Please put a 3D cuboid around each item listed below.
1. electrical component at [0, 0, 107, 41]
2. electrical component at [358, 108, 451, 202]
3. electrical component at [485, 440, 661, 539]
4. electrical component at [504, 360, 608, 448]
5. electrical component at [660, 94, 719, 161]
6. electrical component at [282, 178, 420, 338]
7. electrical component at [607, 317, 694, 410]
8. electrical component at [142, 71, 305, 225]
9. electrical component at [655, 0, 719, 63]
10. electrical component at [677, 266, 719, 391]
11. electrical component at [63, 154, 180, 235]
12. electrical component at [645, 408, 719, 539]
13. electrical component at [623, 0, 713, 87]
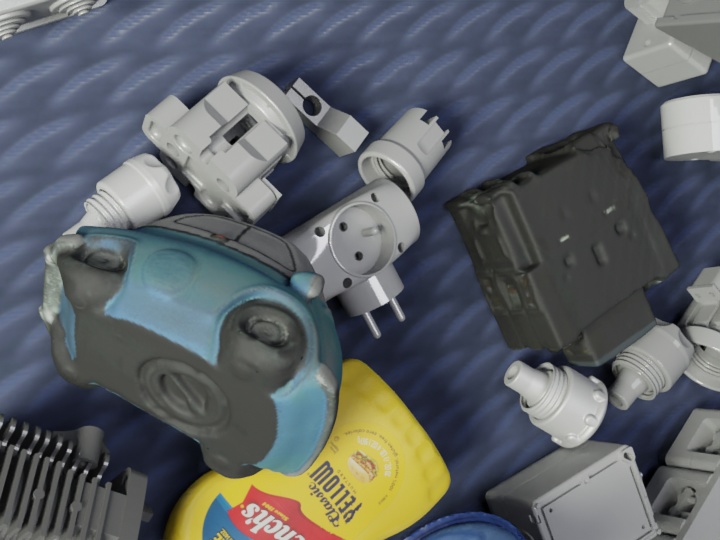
[{"bbox_3d":[-0.176,-0.165,0.527,0.100,0.048,0.099,-26,99,-26],"label":"electrical component"},{"bbox_3d":[0.027,-0.068,0.634,0.040,0.040,0.046,49,61,-17],"label":"electrical component"},{"bbox_3d":[0.133,0.146,0.664,0.096,0.061,0.061,-24,98,-27],"label":"electrical component"},{"bbox_3d":[0.119,0.078,0.671,0.062,0.048,0.048,31,73,-16],"label":"electrical component"},{"bbox_3d":[0.272,-0.081,0.756,0.138,0.052,0.073,-3,88,-28],"label":"electrical component"},{"bbox_3d":[0.000,0.000,0.612,0.077,0.044,0.079,-33,102,-25],"label":"electrical component"},{"bbox_3d":[0.187,0.065,0.707,0.062,0.043,0.043,-44,107,-21],"label":"electrical component"},{"bbox_3d":[-0.067,-0.069,0.573,0.078,0.058,0.057,45,66,-1],"label":"electrical component"},{"bbox_3d":[0.250,-0.158,0.668,0.100,0.100,0.048,20,91,-25],"label":"electrical component"},{"bbox_3d":[0.249,0.045,0.734,0.078,0.058,0.057,48,65,-17],"label":"electrical component"},{"bbox_3d":[-0.125,-0.031,0.554,0.061,0.035,0.035,-39,105,-22],"label":"electrical component"},{"bbox_3d":[0.230,0.177,0.712,0.089,0.062,0.150,46,68,-18],"label":"electrical component"},{"bbox_3d":[0.206,-0.182,0.730,0.076,0.047,0.083,30,74,-23],"label":"electrical component"}]
